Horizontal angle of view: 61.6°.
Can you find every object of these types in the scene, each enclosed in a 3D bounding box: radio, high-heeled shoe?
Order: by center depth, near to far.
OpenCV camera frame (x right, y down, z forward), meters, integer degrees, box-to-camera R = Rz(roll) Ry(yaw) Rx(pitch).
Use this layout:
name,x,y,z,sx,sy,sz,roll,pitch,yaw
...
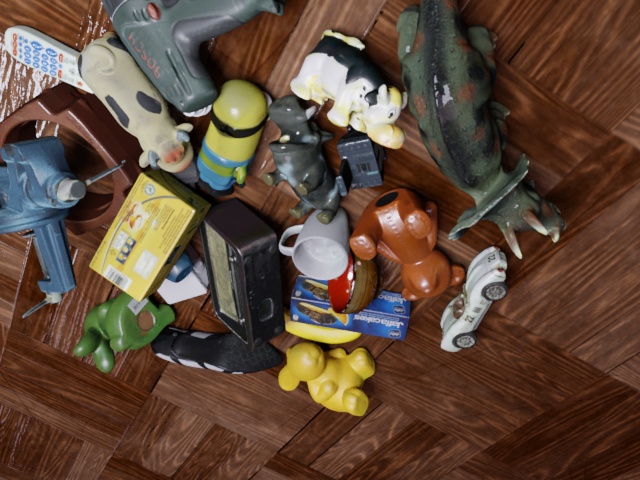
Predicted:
name,x,y,z,sx,sy,sz,roll,pitch,yaw
radio,-0.124,0.060,0.868,0.131,0.073,0.229,36,142,39
high-heeled shoe,-0.208,0.224,1.058,0.249,0.086,0.145,20,151,-15

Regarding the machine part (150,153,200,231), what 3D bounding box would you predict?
name,x,y,z,sx,sy,sz,roll,pitch,yaw
machine part,-0.214,-0.071,0.843,0.084,0.039,0.138,-8,127,-5

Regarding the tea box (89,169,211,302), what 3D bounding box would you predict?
name,x,y,z,sx,sy,sz,roll,pitch,yaw
tea box,-0.249,-0.008,0.790,0.098,0.068,0.169,37,104,0

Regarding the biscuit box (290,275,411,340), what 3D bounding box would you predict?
name,x,y,z,sx,sy,sz,roll,pitch,yaw
biscuit box,0.052,0.116,0.918,0.203,0.059,0.062,9,128,5

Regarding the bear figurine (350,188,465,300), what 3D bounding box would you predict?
name,x,y,z,sx,sy,sz,roll,pitch,yaw
bear figurine,0.136,0.027,0.792,0.120,0.132,0.195,-20,114,19

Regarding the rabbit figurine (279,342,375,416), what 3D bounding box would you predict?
name,x,y,z,sx,sy,sz,roll,pitch,yaw
rabbit figurine,-0.001,0.233,0.984,0.163,0.122,0.173,0,151,39

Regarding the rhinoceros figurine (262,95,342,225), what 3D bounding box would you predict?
name,x,y,z,sx,sy,sz,roll,pitch,yaw
rhinoceros figurine,-0.018,-0.107,0.738,0.073,0.112,0.190,15,149,37

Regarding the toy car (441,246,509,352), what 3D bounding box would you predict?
name,x,y,z,sx,sy,sz,roll,pitch,yaw
toy car,0.242,0.097,0.853,0.056,0.073,0.201,15,128,-1

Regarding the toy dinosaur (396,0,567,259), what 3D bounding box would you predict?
name,x,y,z,sx,sy,sz,roll,pitch,yaw
toy dinosaur,0.158,-0.150,0.612,0.131,0.192,0.404,-21,121,23

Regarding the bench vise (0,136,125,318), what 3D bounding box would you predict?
name,x,y,z,sx,sy,sz,roll,pitch,yaw
bench vise,-0.386,-0.021,0.753,0.224,0.129,0.240,0,109,21

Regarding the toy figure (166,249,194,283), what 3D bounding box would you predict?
name,x,y,z,sx,sy,sz,roll,pitch,yaw
toy figure,-0.270,0.003,0.872,0.154,0.064,0.057,42,146,13

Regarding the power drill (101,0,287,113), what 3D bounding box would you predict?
name,x,y,z,sx,sy,sz,roll,pitch,yaw
power drill,-0.158,-0.285,0.632,0.207,0.086,0.232,-26,94,17

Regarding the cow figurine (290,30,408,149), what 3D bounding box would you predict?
name,x,y,z,sx,sy,sz,roll,pitch,yaw
cow figurine,0.050,-0.182,0.652,0.167,0.068,0.098,38,111,23

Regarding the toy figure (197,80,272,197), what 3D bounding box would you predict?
name,x,y,z,sx,sy,sz,roll,pitch,yaw
toy figure,-0.123,-0.136,0.747,0.082,0.089,0.180,22,126,-12

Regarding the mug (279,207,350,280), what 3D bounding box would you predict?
name,x,y,z,sx,sy,sz,roll,pitch,yaw
mug,-0.002,-0.002,0.811,0.110,0.107,0.080,-1,126,17

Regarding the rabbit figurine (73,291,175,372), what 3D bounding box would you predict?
name,x,y,z,sx,sy,sz,roll,pitch,yaw
rabbit figurine,-0.382,0.166,1.011,0.170,0.159,0.121,-10,135,38

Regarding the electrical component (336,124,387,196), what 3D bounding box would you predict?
name,x,y,z,sx,sy,sz,roll,pitch,yaw
electrical component,0.054,-0.107,0.712,0.048,0.119,0.074,-9,122,19

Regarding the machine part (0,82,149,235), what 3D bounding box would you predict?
name,x,y,z,sx,sy,sz,roll,pitch,yaw
machine part,-0.377,-0.120,0.818,0.201,0.087,0.201,-22,118,25

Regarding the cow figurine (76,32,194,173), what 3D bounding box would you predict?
name,x,y,z,sx,sy,sz,roll,pitch,yaw
cow figurine,-0.236,-0.174,0.711,0.085,0.127,0.194,-35,118,-2
